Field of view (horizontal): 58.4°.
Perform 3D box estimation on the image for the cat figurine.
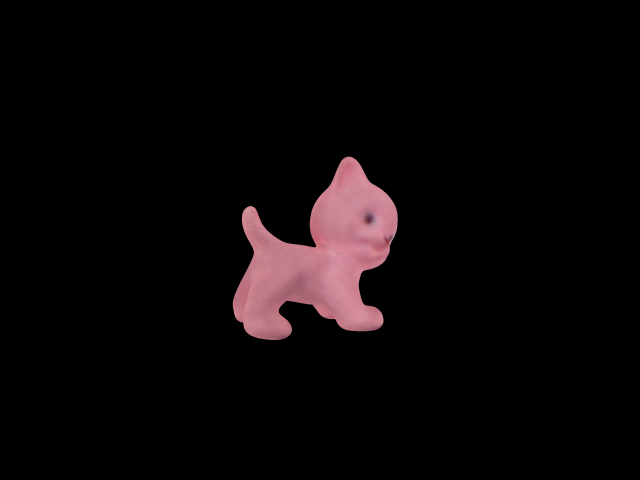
[{"bbox_3d":[0.004,0.001,0.400,0.128,0.118,0.067,-2,5,-23],"label":"cat figurine"}]
